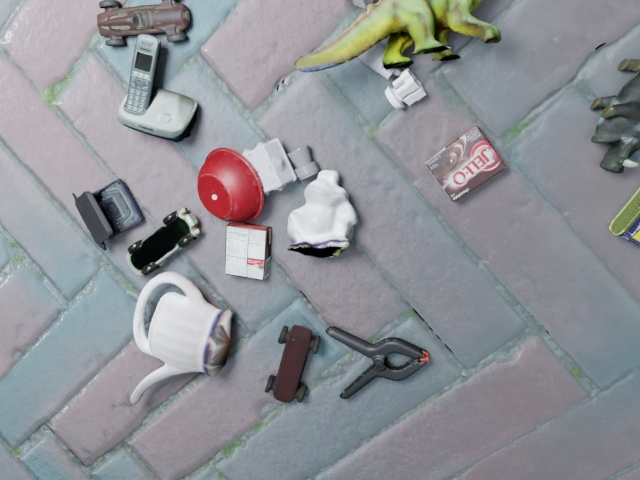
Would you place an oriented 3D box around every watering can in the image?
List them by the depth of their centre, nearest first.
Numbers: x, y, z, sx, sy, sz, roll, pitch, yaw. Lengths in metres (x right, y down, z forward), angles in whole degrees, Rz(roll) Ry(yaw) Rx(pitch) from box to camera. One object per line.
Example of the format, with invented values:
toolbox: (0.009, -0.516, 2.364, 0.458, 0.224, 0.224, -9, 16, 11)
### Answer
watering can: (-0.309, 0.238, 1.131, 0.225, 0.105, 0.343, 16, 107, 9)

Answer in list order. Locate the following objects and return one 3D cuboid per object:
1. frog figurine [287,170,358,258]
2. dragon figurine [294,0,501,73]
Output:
frog figurine: (0.003, -0.050, 0.996, 0.137, 0.121, 0.162, -10, 67, 25)
dragon figurine: (0.151, -0.406, 0.817, 0.410, 0.123, 0.241, -7, 99, -2)
